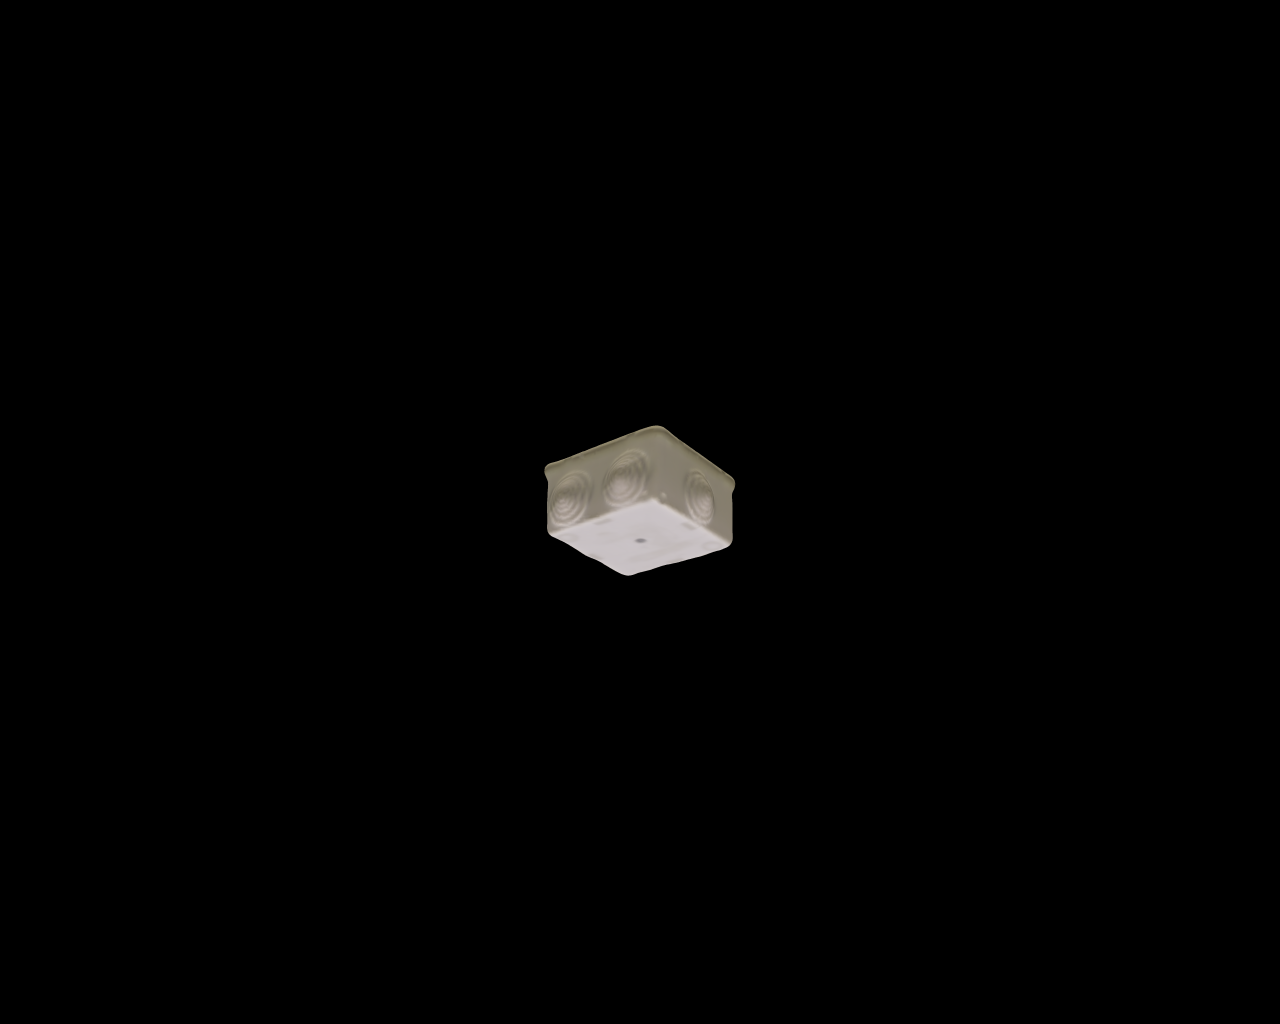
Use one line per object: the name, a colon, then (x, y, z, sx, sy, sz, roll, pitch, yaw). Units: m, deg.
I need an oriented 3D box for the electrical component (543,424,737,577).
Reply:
electrical component: (0.001, -0.003, 0.650, 0.099, 0.048, 0.099, -18, -32, 31)
